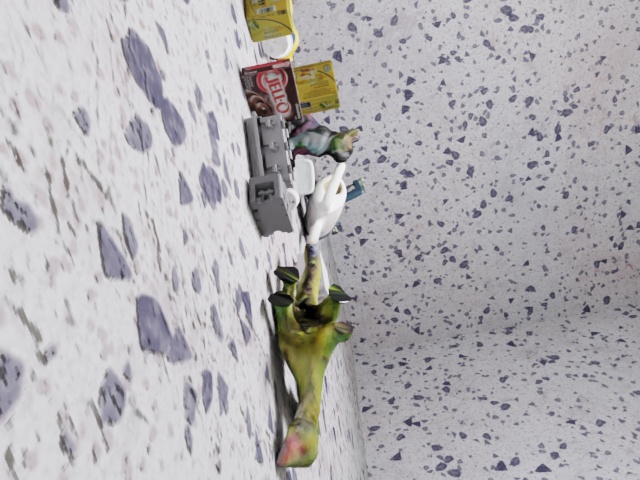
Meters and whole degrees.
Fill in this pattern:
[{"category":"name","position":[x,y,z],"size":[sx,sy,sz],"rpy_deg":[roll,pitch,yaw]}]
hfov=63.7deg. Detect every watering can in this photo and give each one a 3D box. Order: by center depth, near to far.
[{"category":"watering can","position":[0.005,-0.076,1.512],"size":[0.219,0.104,0.356],"rpy_deg":[111,0,-53]}]

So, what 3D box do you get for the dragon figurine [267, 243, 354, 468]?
[{"category":"dragon figurine","position":[-0.024,0.176,0.794],"size":[0.416,0.122,0.239],"rpy_deg":[-84,180,-72]}]
